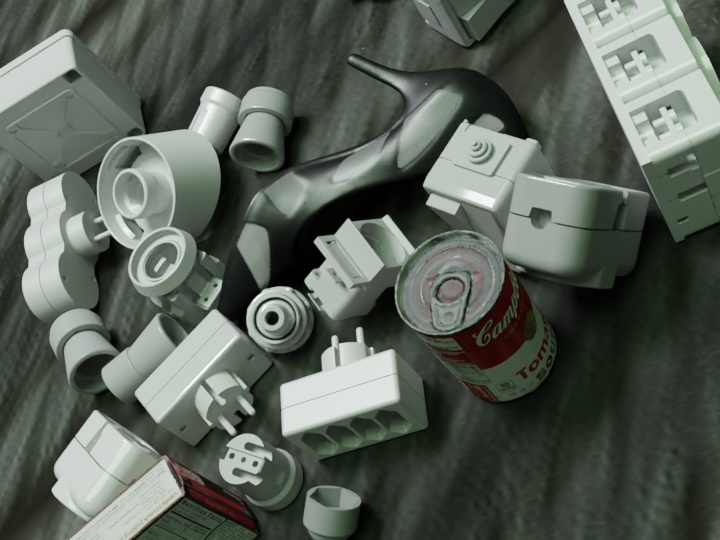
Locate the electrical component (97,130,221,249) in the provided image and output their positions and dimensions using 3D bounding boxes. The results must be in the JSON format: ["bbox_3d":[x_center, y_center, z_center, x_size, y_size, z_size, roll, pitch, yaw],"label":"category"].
[{"bbox_3d":[-0.163,-0.064,0.872,0.099,0.064,0.099,5,99,35],"label":"electrical component"}]

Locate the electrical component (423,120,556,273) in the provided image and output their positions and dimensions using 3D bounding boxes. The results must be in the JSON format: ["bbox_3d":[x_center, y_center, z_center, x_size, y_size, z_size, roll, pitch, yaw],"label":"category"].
[{"bbox_3d":[0.087,-0.048,0.695,0.062,0.096,0.061,24,76,39],"label":"electrical component"}]

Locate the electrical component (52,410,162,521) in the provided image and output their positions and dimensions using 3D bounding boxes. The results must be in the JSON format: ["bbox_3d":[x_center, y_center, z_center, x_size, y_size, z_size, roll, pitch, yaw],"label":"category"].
[{"bbox_3d":[-0.170,0.142,0.738,0.059,0.054,0.095,-55,26,-11],"label":"electrical component"}]

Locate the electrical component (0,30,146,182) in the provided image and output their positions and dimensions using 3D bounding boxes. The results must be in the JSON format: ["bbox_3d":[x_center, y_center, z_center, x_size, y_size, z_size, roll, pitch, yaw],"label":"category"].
[{"bbox_3d":[-0.266,-0.141,0.956,0.109,0.108,0.056,-28,53,12],"label":"electrical component"}]

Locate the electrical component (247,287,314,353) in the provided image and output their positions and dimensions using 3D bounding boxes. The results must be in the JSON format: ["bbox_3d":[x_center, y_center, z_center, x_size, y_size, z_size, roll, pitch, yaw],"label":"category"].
[{"bbox_3d":[-0.058,0.034,0.746,0.048,0.062,0.048,0,86,2],"label":"electrical component"}]

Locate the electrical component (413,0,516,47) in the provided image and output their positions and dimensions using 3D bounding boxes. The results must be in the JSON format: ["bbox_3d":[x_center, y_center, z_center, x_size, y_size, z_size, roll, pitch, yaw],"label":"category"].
[{"bbox_3d":[0.091,-0.230,0.833,0.096,0.061,0.061,-45,49,-2],"label":"electrical component"}]

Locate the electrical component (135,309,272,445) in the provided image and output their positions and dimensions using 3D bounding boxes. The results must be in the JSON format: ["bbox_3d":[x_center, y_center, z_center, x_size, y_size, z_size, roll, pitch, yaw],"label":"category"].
[{"bbox_3d":[-0.100,0.086,0.753,0.083,0.047,0.076,-47,49,-3],"label":"electrical component"}]

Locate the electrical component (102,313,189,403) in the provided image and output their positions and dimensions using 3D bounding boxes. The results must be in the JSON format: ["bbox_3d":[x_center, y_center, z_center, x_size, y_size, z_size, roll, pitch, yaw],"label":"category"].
[{"bbox_3d":[-0.160,0.069,0.804,0.065,0.044,0.044,-39,49,9],"label":"electrical component"}]

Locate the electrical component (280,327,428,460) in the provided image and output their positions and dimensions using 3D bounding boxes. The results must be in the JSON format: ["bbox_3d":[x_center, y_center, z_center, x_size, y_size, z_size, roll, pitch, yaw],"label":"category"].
[{"bbox_3d":[-0.006,0.073,0.705,0.083,0.047,0.075,-19,53,19],"label":"electrical component"}]

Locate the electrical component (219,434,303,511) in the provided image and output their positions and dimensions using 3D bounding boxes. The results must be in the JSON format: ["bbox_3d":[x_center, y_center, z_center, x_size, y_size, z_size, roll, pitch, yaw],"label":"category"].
[{"bbox_3d":[-0.065,0.131,0.704,0.040,0.046,0.040,-15,54,22],"label":"electrical component"}]

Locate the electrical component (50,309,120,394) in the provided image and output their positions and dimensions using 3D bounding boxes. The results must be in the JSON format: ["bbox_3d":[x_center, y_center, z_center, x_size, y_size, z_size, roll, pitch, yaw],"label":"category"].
[{"bbox_3d":[-0.213,0.062,0.836,0.045,0.045,0.055,-42,49,1],"label":"electrical component"}]

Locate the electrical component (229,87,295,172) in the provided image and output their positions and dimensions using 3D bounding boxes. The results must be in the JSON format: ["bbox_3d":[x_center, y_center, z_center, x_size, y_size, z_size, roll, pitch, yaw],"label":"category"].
[{"bbox_3d":[-0.078,-0.114,0.869,0.045,0.045,0.055,-6,58,27],"label":"electrical component"}]

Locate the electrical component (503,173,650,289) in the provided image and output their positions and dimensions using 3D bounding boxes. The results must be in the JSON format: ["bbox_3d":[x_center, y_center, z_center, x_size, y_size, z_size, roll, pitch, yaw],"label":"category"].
[{"bbox_3d":[0.131,-0.024,0.652,0.054,0.095,0.059,16,101,37],"label":"electrical component"}]

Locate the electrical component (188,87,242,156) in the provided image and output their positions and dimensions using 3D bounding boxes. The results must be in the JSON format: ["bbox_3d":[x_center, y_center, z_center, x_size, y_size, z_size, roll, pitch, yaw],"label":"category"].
[{"bbox_3d":[-0.122,-0.125,0.907,0.040,0.040,0.046,18,77,37],"label":"electrical component"}]

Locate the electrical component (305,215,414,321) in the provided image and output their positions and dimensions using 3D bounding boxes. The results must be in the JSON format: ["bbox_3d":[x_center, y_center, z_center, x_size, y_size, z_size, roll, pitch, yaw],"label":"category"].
[{"bbox_3d":[0.000,0.000,0.732,0.042,0.081,0.063,52,122,21],"label":"electrical component"}]

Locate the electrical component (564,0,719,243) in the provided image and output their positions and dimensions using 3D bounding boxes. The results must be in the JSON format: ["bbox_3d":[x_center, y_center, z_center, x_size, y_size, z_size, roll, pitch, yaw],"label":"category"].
[{"bbox_3d":[0.192,-0.108,0.676,0.062,0.089,0.150,-25,51,15],"label":"electrical component"}]

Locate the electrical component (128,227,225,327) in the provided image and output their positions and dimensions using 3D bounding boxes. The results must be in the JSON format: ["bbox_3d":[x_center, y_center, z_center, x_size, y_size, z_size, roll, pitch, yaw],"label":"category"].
[{"bbox_3d":[-0.139,0.003,0.822,0.078,0.057,0.058,22,74,38],"label":"electrical component"}]

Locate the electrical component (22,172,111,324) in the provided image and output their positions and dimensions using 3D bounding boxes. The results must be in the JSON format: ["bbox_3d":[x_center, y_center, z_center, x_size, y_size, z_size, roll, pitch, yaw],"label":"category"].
[{"bbox_3d":[-0.236,-0.026,0.901,0.074,0.052,0.138,-23,52,17],"label":"electrical component"}]
